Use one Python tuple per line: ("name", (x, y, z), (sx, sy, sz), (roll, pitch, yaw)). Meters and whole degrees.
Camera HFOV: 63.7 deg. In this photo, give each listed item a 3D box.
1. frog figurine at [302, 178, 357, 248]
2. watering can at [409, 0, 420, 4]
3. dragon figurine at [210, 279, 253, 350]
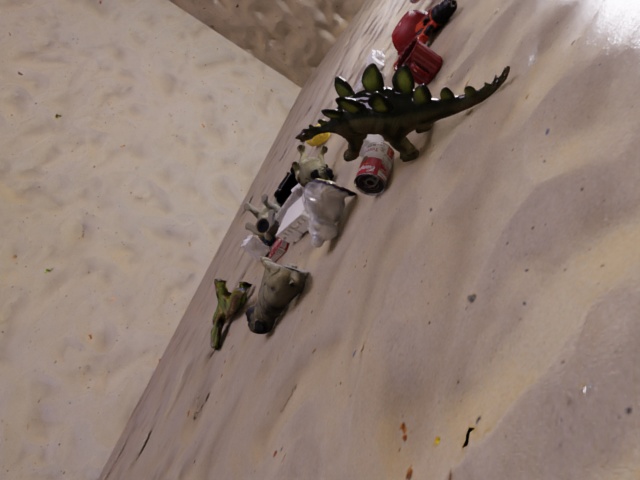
("frog figurine", (0.004, -0.062, 1.241), (0.159, 0.123, 0.137), (-68, -19, 0))
("watering can", (0.391, -0.887, 1.590), (0.342, 0.103, 0.229), (-53, 16, 23))
("dragon figurine", (-0.318, 0.256, 1.754), (0.410, 0.122, 0.243), (-177, 100, -76))
